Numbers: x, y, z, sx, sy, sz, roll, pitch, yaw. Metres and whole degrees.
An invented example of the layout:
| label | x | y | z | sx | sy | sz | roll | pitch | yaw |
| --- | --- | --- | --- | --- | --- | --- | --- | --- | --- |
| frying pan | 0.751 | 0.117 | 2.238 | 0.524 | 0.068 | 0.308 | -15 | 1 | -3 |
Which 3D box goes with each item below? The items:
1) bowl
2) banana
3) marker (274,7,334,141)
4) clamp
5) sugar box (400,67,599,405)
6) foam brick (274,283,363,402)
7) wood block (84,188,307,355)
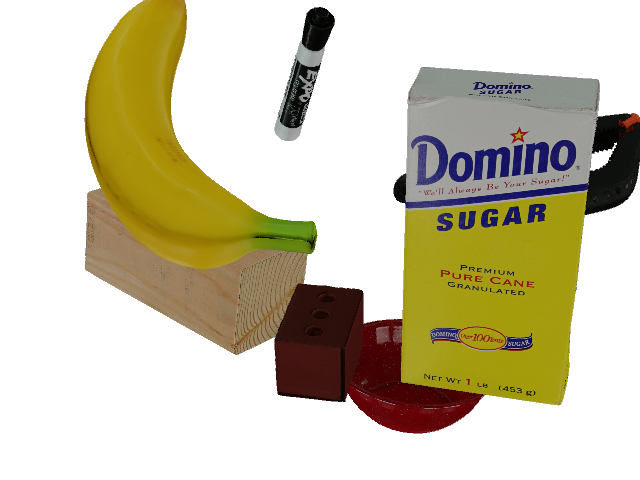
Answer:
| label | x | y | z | sx | sy | sz | roll | pitch | yaw |
| --- | --- | --- | --- | --- | --- | --- | --- | --- | --- |
| bowl | 0.088 | 0.138 | 1.033 | 0.162 | 0.055 | 0.162 | 3 | 25 | -2 |
| banana | -0.067 | -0.048 | 0.459 | 0.069 | 0.037 | 0.198 | -10 | 45 | -20 |
| marker | -0.011 | -0.111 | 0.720 | 0.020 | 0.020 | 0.121 | 0 | -33 | -14 |
| clamp | 0.186 | -0.037 | 0.833 | 0.209 | 0.036 | 0.165 | -26 | 51 | -21 |
| sugar box | 0.091 | 0.000 | 0.564 | 0.093 | 0.176 | 0.048 | 6 | 32 | 14 |
| foam brick | 0.000 | 0.075 | 0.791 | 0.053 | 0.051 | 0.078 | 4 | 31 | 11 |
| wood block | -0.122 | 0.017 | 1.013 | 0.206 | 0.090 | 0.090 | 24 | 30 | 33 |
